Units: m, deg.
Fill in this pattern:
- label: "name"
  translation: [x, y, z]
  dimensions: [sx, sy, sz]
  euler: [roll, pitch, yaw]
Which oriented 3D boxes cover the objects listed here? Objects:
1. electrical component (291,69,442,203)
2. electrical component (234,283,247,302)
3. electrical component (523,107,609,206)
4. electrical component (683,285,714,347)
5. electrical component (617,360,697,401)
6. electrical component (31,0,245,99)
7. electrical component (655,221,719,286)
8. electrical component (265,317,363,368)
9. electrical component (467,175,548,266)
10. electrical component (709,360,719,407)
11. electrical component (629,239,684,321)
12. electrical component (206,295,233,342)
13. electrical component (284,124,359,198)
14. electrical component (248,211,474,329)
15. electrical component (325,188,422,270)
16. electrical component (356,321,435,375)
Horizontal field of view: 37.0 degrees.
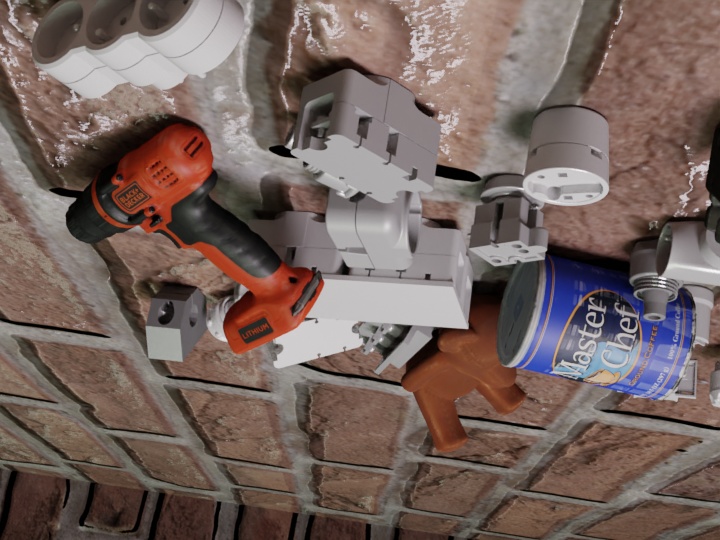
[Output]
- label: "electrical component"
  translation: [0.006, -0.090, 0.708]
  dimensions: [0.089, 0.055, 0.050]
  euler: [25, 154, -38]
- label: "electrical component"
  translation: [-0.092, 0.021, 1.065]
  dimensions: [0.062, 0.043, 0.043]
  euler: [13, 159, -15]
- label: "electrical component"
  translation: [0.137, -0.075, 0.707]
  dimensions: [0.055, 0.047, 0.055]
  euler: [8, 160, 3]
- label: "electrical component"
  translation: [0.293, 0.042, 0.957]
  dimensions: [0.040, 0.046, 0.040]
  euler: [8, 160, 3]
- label: "electrical component"
  translation: [0.314, 0.108, 1.133]
  dimensions: [0.081, 0.042, 0.063]
  euler: [3, 158, 13]
- label: "electrical component"
  translation: [-0.124, -0.134, 0.648]
  dimensions: [0.138, 0.052, 0.074]
  euler: [-5, 156, 33]
- label: "electrical component"
  translation: [0.273, -0.016, 0.814]
  dimensions: [0.077, 0.043, 0.079]
  euler: [9, 160, 1]
- label: "electrical component"
  translation: [-0.049, 0.049, 1.037]
  dimensions: [0.089, 0.055, 0.050]
  euler: [-14, 130, -14]
- label: "electrical component"
  translation: [0.112, -0.038, 0.805]
  dimensions: [0.066, 0.055, 0.048]
  euler: [-9, 154, 39]
- label: "electrical component"
  translation: [0.372, 0.106, 1.074]
  dimensions: [0.043, 0.062, 0.043]
  euler: [7, 160, 3]
- label: "electrical component"
  translation: [0.240, 0.010, 0.870]
  dimensions: [0.043, 0.062, 0.043]
  euler: [8, 160, 3]
- label: "electrical component"
  translation: [-0.135, 0.047, 1.152]
  dimensions: [0.048, 0.048, 0.062]
  euler: [16, 152, -19]
- label: "electrical component"
  translation: [-0.022, -0.082, 0.759]
  dimensions: [0.062, 0.048, 0.048]
  euler: [23, 156, -19]
- label: "electrical component"
  translation: [0.000, 0.000, 0.945]
  dimensions: [0.186, 0.060, 0.105]
  euler: [3, 159, 14]
- label: "electrical component"
  translation: [0.014, -0.039, 0.844]
  dimensions: [0.059, 0.053, 0.095]
  euler: [3, 159, 14]
- label: "electrical component"
  translation: [0.037, 0.048, 1.051]
  dimensions: [0.063, 0.078, 0.121]
  euler: [32, 158, -1]
